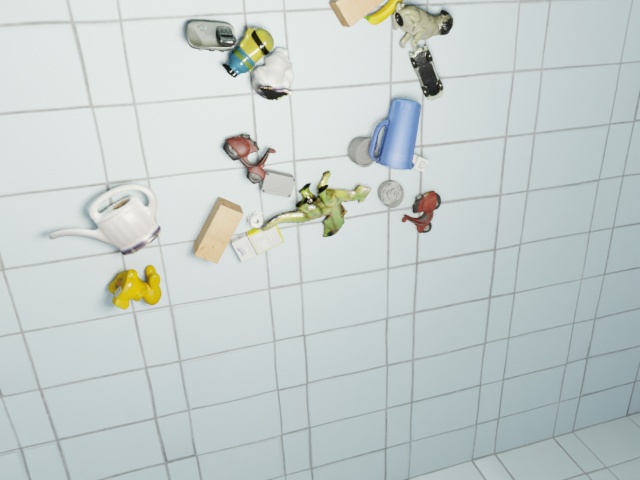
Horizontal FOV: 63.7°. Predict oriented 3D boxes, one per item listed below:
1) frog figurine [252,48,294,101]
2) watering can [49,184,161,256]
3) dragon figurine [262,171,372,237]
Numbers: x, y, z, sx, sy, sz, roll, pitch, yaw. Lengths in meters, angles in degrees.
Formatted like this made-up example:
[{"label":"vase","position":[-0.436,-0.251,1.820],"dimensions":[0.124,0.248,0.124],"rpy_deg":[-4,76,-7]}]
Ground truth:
[{"label":"frog figurine","position":[-0.152,-0.542,1.676],"dimensions":[0.137,0.121,0.161],"rpy_deg":[-1,77,-8]},{"label":"watering can","position":[-0.679,-0.041,1.695],"dimensions":[0.348,0.105,0.220],"rpy_deg":[-33,118,-4]},{"label":"dragon figurine","position":[0.006,-0.096,1.899],"dimensions":[0.410,0.124,0.238],"rpy_deg":[-36,126,1]}]
